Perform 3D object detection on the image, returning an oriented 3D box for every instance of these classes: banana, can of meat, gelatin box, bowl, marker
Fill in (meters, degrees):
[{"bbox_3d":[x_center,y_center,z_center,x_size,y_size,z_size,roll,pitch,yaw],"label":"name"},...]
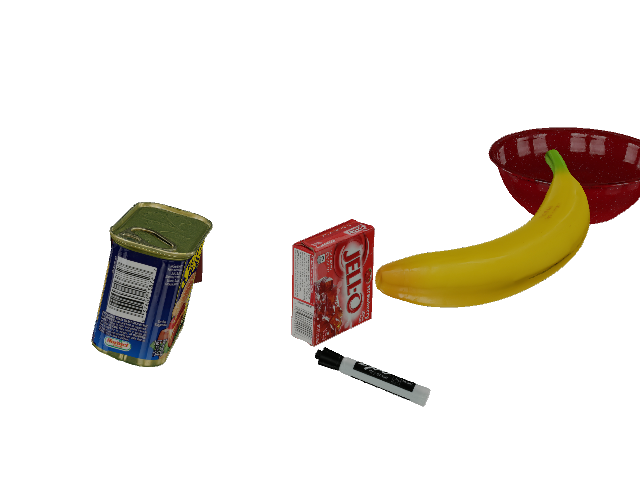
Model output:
[{"bbox_3d":[0.121,0.004,0.696,0.070,0.037,0.197,36,47,28],"label":"banana"},{"bbox_3d":[-0.116,0.029,0.730,0.057,0.084,0.102,16,15,0],"label":"can of meat"},{"bbox_3d":[0.011,0.035,0.890,0.030,0.089,0.073,22,31,39],"label":"gelatin box"},{"bbox_3d":[0.240,-0.058,1.013,0.162,0.055,0.162,-1,25,0],"label":"bowl"},{"bbox_3d":[0.051,0.136,1.073,0.121,0.020,0.020,21,4,12],"label":"marker"}]

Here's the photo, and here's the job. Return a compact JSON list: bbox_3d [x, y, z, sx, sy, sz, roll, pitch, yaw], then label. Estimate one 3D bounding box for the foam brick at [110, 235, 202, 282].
[{"bbox_3d":[-0.162,0.017,1.054,0.078,0.051,0.053,-12,23,-28],"label":"foam brick"}]
